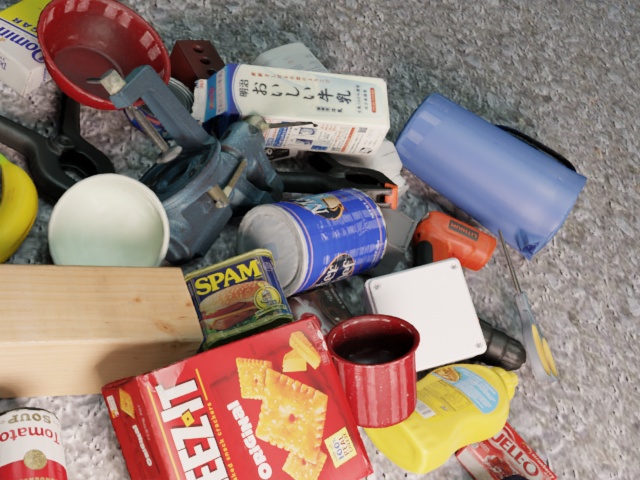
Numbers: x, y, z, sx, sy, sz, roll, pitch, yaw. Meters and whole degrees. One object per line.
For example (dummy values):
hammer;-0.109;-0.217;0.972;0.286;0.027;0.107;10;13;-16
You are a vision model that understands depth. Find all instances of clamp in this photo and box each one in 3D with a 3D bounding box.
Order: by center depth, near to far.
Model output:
clamp;-0.282;-0.102;1.173;0.210;0.036;0.164;44;39;15
clamp;0.023;-0.076;1.302;0.172;0.039;0.120;15;36;21

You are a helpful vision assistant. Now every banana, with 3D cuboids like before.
banana;-0.324;-0.013;1.059;0.069;0.037;0.197;12;41;-3

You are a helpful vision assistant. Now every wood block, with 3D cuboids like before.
wood block;-0.226;0.083;0.979;0.205;0.091;0.090;2;48;-31

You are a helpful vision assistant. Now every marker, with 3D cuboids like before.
marker;-0.076;-0.103;1.320;0.120;0.020;0.020;-18;60;-43

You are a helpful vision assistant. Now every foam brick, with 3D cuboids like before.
foam brick;-0.154;-0.209;1.353;0.052;0.051;0.078;-8;55;-38

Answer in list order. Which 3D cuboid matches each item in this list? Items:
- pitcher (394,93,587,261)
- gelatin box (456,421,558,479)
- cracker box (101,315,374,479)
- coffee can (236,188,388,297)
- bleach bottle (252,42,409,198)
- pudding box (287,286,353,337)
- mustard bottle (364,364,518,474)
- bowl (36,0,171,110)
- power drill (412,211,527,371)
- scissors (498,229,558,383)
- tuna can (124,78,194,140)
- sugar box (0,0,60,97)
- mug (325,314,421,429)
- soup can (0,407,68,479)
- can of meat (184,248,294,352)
pitcher;0.226;-0.096;1.428;0.243;0.145;0.149;35;6;7
gelatin box;0.199;0.241;1.139;0.073;0.030;0.089;-22;63;-45
cracker box;-0.068;0.173;0.961;0.213;0.072;0.164;-15;83;-43
coffee can;-0.008;0.001;1.186;0.140;0.103;0.103;-14;58;-46
bleach bottle;0.018;-0.148;1.396;0.102;0.068;0.251;-28;70;-43
pudding box;0.003;0.111;1.138;0.089;0.039;0.113;-14;58;-41
mustard bottle;0.143;0.177;1.130;0.191;0.058;0.096;-18;38;-37
bowl;-0.255;-0.205;1.226;0.162;0.055;0.162;19;50;-25
power drill;0.168;0.060;1.282;0.184;0.057;0.187;26;40;-9
scissors;0.253;0.089;1.295;0.096;0.016;0.202;48;27;-46
tuna can;-0.193;-0.162;1.293;0.086;0.034;0.086;18;42;-17
sugar box;-0.331;-0.245;1.280;0.093;0.048;0.176;36;39;4
mug;0.052;0.126;1.063;0.093;0.081;0.117;-8;28;-6
soup can;-0.240;0.197;0.872;0.068;0.069;0.102;6;46;-28
can of meat;-0.083;0.068;1.090;0.102;0.057;0.084;-19;59;-5
